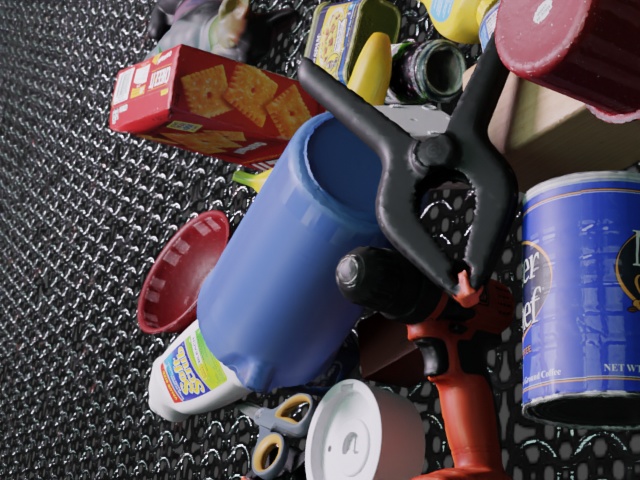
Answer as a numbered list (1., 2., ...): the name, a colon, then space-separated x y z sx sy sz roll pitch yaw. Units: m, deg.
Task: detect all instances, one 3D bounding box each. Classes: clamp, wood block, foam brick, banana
1. clamp: 0.068 -0.056 0.718 0.165 0.036 0.210 -8 71 14
2. wood block: 0.198 -0.111 0.719 0.207 0.090 0.090 -32 50 50
3. clamp: -0.026 0.234 0.973 0.172 0.039 0.120 -33 30 52
4. foam brick: 0.074 0.082 0.873 0.078 0.051 0.053 -36 48 47
5. banana: 0.005 -0.096 0.957 0.198 0.069 0.037 -43 -2 18

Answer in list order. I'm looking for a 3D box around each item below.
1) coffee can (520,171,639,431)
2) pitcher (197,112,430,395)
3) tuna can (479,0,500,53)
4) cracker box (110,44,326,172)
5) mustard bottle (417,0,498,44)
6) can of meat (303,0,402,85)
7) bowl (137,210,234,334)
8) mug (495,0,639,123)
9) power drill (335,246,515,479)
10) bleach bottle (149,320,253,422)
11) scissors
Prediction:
1. coffee can: 0.178 0.040 0.668 0.103 0.102 0.140 -25 55 53
2. pitcher: -0.006 0.001 0.852 0.149 0.144 0.243 58 147 19
3. tuna can: 0.164 -0.150 0.799 0.086 0.086 0.034 -39 47 45
4. cracker box: -0.083 -0.122 1.070 0.164 0.213 0.072 -3 75 59
5. mustard bottle: 0.128 -0.224 0.921 0.096 0.058 0.192 -61 32 26
6. can of meat: 0.031 -0.191 1.071 0.084 0.057 0.102 7 83 58
7. bowl: -0.137 0.047 1.216 0.162 0.055 0.162 -37 34 30
8. mug: 0.152 -0.127 0.629 0.117 0.081 0.093 37 109 57
9. power drill: 0.082 0.101 0.739 0.057 0.184 0.187 -17 68 40
10. bleach bottle: -0.127 0.148 1.162 0.251 0.067 0.102 -42 65 51
11. scissors: -0.060 0.191 1.044 0.202 0.016 0.096 -23 35 58
